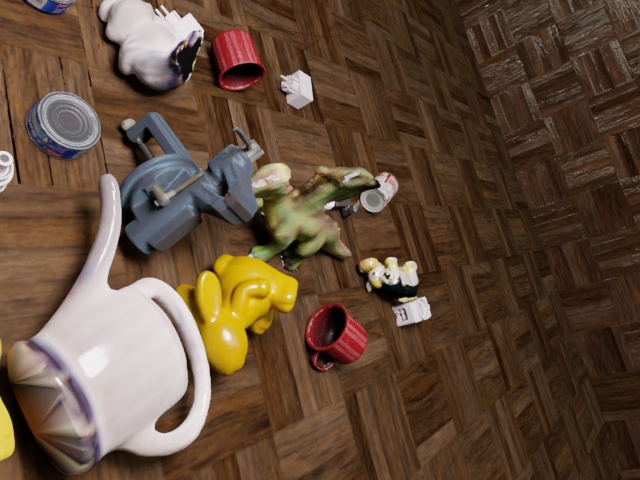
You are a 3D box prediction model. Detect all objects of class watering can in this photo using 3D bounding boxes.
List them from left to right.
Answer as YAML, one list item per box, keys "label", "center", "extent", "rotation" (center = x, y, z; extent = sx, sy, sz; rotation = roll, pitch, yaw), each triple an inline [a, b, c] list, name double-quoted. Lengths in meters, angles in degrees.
- label: "watering can"
  center: [-0.249, 0.104, 0.596]
  extent: [0.227, 0.103, 0.346]
  rotation: [-31, 98, -54]

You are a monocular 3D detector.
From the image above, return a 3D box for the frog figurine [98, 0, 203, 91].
- label: "frog figurine"
  center: [-0.281, -0.312, 0.818]
  extent: [0.159, 0.120, 0.140]
  rotation: [21, 56, -1]

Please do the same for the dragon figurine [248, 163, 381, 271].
- label: "dragon figurine"
  center: [0.003, -0.046, 0.905]
  extent: [0.408, 0.240, 0.124]
  rotation: [12, 58, -48]
